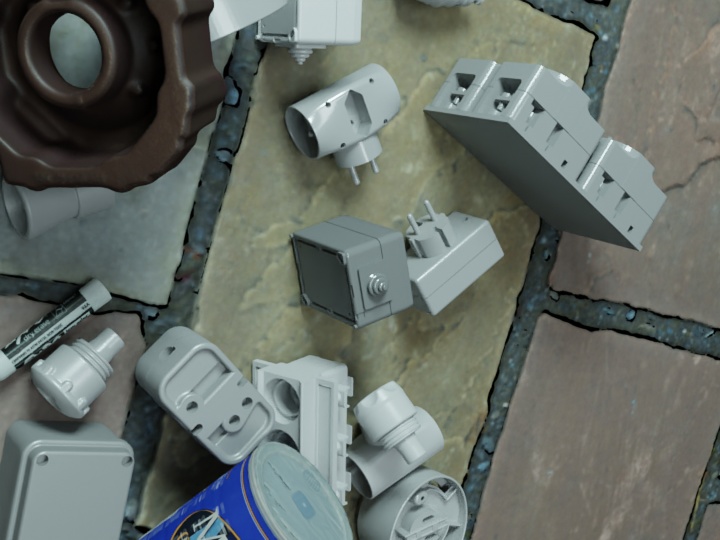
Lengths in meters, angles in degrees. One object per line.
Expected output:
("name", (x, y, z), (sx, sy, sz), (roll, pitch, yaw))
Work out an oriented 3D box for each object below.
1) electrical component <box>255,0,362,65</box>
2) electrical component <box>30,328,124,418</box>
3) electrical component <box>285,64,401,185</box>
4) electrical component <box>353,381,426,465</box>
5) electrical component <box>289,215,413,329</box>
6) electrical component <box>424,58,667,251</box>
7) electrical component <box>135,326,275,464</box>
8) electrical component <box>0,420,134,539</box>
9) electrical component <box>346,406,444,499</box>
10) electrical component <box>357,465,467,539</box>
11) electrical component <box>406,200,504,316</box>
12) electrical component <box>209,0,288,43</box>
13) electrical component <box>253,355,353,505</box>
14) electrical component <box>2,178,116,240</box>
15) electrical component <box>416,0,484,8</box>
("electrical component", (-0.033, -0.193, 0.757), (0.061, 0.062, 0.096), (-6, 106, -32))
("electrical component", (-0.189, 0.067, 0.734), (0.062, 0.048, 0.048), (-46, 122, -23))
("electrical component", (-0.007, -0.103, 0.809), (0.077, 0.043, 0.079), (-32, 118, -23))
("electrical component", (0.027, 0.122, 0.841), (0.043, 0.043, 0.062), (-31, 79, -23))
("electrical component", (0.000, 0.000, 0.808), (0.061, 0.096, 0.061), (-20, 113, -28))
("electrical component", (0.157, -0.097, 0.879), (0.186, 0.105, 0.060), (37, 81, -34))
("electrical component", (-0.114, 0.089, 0.779), (0.053, 0.059, 0.095), (-47, 122, -15))
("electrical component", (-0.207, 0.165, 0.740), (0.078, 0.057, 0.113), (8, 98, -34))
("electrical component", (0.022, 0.136, 0.889), (0.077, 0.044, 0.079), (-31, 117, -23))
("electrical component", (0.048, 0.216, 0.915), (0.099, 0.064, 0.099), (-9, 107, -31))
("electrical component", (0.061, -0.021, 0.873), (0.083, 0.047, 0.075), (-39, 120, -19))
("electrical component", (-0.107, -0.179, 0.688), (0.108, 0.108, 0.060), (-31, 111, -23))
("electrical component", (-0.043, 0.132, 0.833), (0.063, 0.079, 0.121), (-17, 113, -52))
("electrical component", (-0.194, -0.049, 0.703), (0.065, 0.044, 0.044), (-20, 113, -33))
("electrical component", (0.064, -0.221, 0.826), (0.078, 0.040, 0.040), (12, 96, -35))
